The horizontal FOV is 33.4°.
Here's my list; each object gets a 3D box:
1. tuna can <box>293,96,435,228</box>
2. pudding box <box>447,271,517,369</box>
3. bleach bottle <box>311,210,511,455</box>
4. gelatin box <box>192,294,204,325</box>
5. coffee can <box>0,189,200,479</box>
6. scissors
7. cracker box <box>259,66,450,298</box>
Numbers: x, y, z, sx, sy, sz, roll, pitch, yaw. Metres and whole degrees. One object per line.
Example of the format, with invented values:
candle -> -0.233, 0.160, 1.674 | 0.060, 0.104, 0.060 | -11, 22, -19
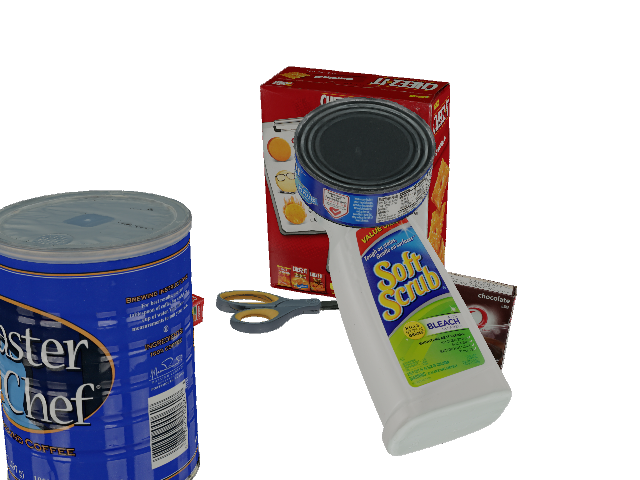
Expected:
tuna can -> 0.026, -0.048, 0.652 | 0.086, 0.086, 0.034 | 0, -43, -2
pudding box -> 0.144, 0.082, 1.124 | 0.113, 0.090, 0.039 | 10, 22, 10
bleach bottle -> 0.050, 0.037, 0.837 | 0.102, 0.251, 0.068 | -13, -32, -21
gelatin box -> -0.169, 0.065, 1.027 | 0.089, 0.030, 0.073 | 20, 28, 29
coffee can -> -0.115, 0.054, 0.551 | 0.103, 0.140, 0.103 | 0, 18, 0
scissors -> -0.018, 0.082, 1.194 | 0.201, 0.016, 0.096 | 4, 23, -1
cracker box -> 0.035, -0.048, 1.005 | 0.164, 0.214, 0.072 | 9, 29, 20
